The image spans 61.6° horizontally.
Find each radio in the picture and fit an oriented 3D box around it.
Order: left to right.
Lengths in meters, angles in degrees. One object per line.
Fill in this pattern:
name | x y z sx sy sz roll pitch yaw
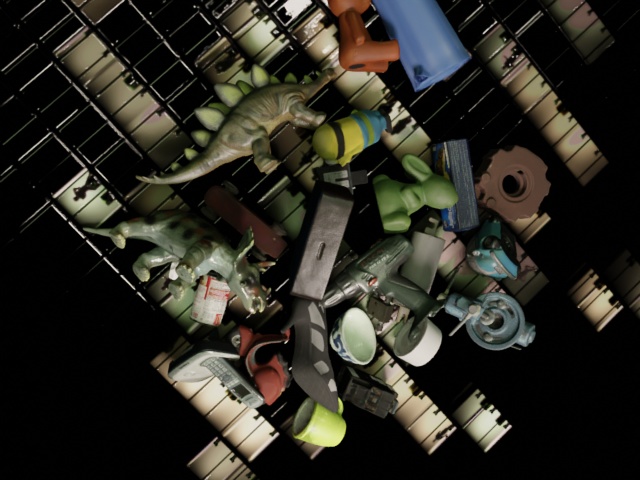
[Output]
radio | -0.002 -0.003 1.103 0.073 0.131 0.229 16 107 -10

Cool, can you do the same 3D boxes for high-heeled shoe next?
high-heeled shoe | 0.002 0.234 1.160 0.145 0.086 0.248 -39 105 -45

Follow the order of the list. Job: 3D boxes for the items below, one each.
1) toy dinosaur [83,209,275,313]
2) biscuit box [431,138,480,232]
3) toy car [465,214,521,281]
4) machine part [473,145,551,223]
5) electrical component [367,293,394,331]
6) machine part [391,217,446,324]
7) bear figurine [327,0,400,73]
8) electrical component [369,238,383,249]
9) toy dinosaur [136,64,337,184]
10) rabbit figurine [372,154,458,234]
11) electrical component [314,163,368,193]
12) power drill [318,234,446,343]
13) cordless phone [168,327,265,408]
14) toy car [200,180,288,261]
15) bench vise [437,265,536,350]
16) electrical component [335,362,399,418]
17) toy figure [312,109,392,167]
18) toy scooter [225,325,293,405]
toy dinosaur | -0.274 0.003 1.078 0.405 0.131 0.192 29 44 21
biscuit box | 0.302 -0.120 1.198 0.063 0.059 0.202 -10 94 -20
toy car | 0.375 0.024 1.194 0.103 0.162 0.109 -30 118 32
machine part | 0.436 -0.128 1.225 0.179 0.056 0.179 0 93 -10
electrical component | 0.131 0.152 1.190 0.021 0.063 0.094 3 105 -39
machine part | 0.218 0.069 1.191 0.079 0.079 0.243 18 89 -9
bear figurine | 0.084 -0.458 1.128 0.132 0.120 0.195 -5 88 -12
electrical component | 0.135 0.048 1.193 0.078 0.045 0.102 21 90 -8
toy dinosaur | -0.151 -0.230 1.112 0.471 0.105 0.198 -42 90 -14
rabbit figurine | 0.207 -0.099 1.164 0.170 0.121 0.159 -12 73 6
electrical component | 0.049 -0.129 1.171 0.119 0.048 0.074 -5 94 -7
power drill | 0.138 0.115 1.118 0.232 0.086 0.207 -44 69 -6
cordless phone | -0.208 0.287 1.111 0.146 0.089 0.184 -36 99 29
toy car | -0.158 -0.040 1.141 0.202 0.053 0.089 38 93 -5
bench vise | 0.331 0.149 1.127 0.224 0.240 0.129 36 96 33
electrical component | 0.104 0.329 1.167 0.134 0.115 0.058 25 91 -7
toy figure | 0.066 -0.229 1.145 0.180 0.082 0.089 -29 121 -11
toy scooter | -0.111 0.255 1.152 0.135 0.075 0.183 -23 92 -5
